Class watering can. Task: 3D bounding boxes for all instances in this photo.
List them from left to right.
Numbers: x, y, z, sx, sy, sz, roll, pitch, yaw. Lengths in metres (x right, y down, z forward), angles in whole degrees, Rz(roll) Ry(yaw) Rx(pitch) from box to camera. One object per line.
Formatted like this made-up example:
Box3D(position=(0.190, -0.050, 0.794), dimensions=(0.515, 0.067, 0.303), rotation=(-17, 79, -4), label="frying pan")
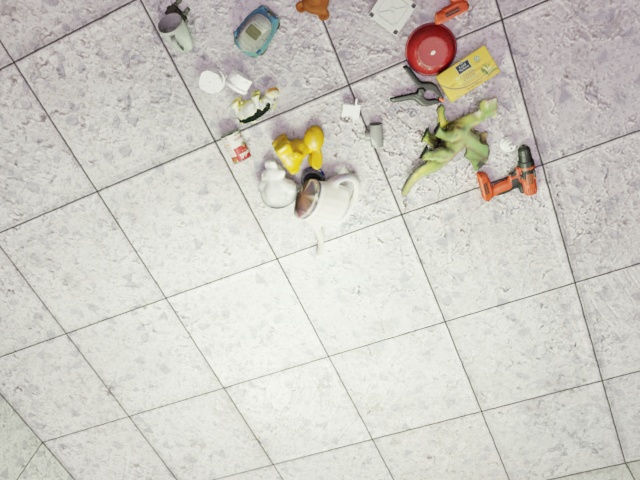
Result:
Box3D(position=(0.005, -0.090, 1.793), dimensions=(0.223, 0.106, 0.342), rotation=(11, 118, -37), label="watering can")

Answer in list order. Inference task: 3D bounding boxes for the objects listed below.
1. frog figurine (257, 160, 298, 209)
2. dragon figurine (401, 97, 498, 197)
Box3D(position=(-0.148, -0.192, 1.772), dimensions=(0.137, 0.125, 0.156), rotation=(10, 130, 21), label="frog figurine")
Box3D(position=(0.448, -0.292, 1.692), dimensions=(0.242, 0.125, 0.403), rotation=(17, 117, -13), label="dragon figurine")
